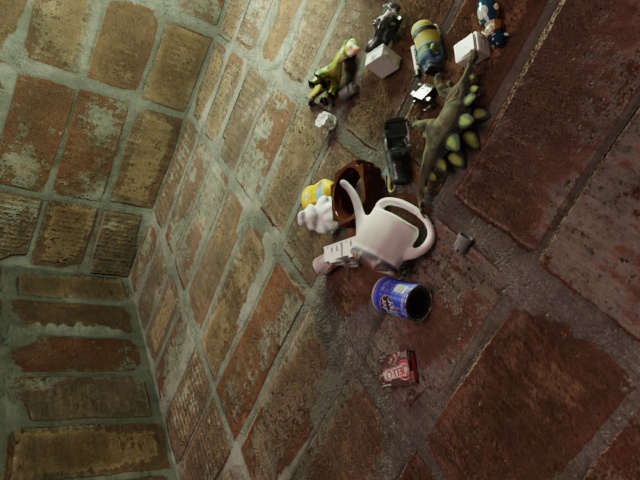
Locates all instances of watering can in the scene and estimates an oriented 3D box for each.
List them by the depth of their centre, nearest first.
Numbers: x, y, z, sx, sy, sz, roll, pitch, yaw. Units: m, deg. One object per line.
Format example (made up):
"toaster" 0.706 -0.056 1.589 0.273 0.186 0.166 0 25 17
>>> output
"watering can" 0.163 -0.032 1.520 0.350 0.103 0.225 28 84 26

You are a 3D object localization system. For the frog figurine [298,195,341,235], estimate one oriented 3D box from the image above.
"frog figurine" 0.005 -0.091 1.799 0.122 0.159 0.138 1 81 54

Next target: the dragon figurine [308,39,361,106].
"dragon figurine" 0.056 -0.654 1.973 0.244 0.121 0.410 -57 15 -8
